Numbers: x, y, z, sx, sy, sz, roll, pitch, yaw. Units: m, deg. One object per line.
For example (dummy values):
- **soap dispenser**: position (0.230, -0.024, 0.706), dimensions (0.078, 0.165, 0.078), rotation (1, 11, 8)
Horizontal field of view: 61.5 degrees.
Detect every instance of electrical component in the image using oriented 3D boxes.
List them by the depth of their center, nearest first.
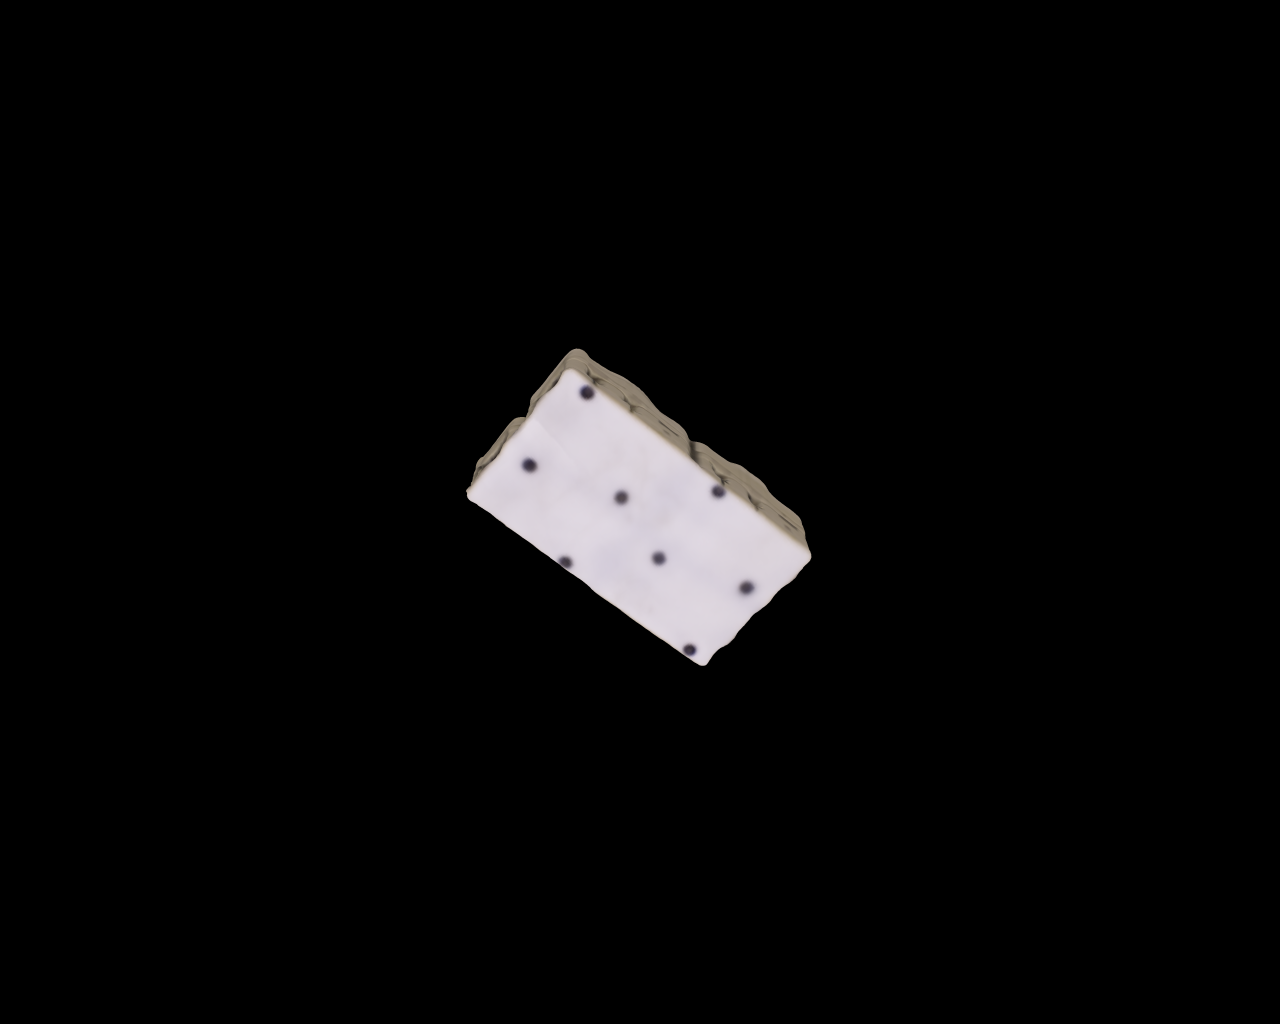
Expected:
- **electrical component**: position (0.001, -0.003, 0.650), dimensions (0.186, 0.105, 0.060), rotation (36, 19, -15)
